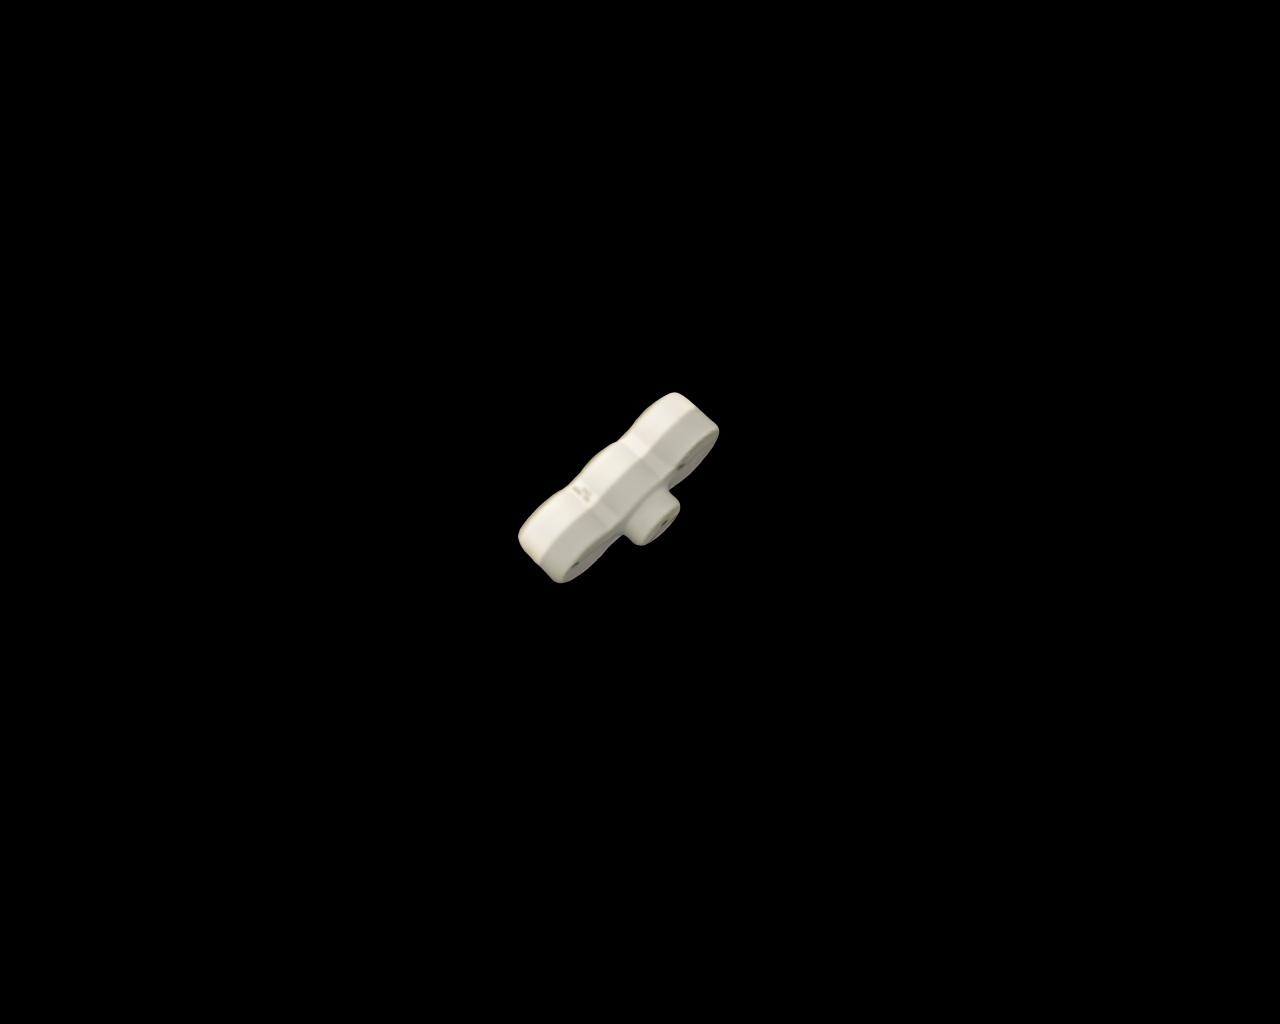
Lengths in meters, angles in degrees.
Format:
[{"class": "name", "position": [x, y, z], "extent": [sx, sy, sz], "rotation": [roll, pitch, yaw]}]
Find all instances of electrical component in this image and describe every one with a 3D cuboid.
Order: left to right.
[{"class": "electrical component", "position": [0.001, -0.003, 0.650], "extent": [0.138, 0.074, 0.052], "rotation": [-43, -12, -11]}]
